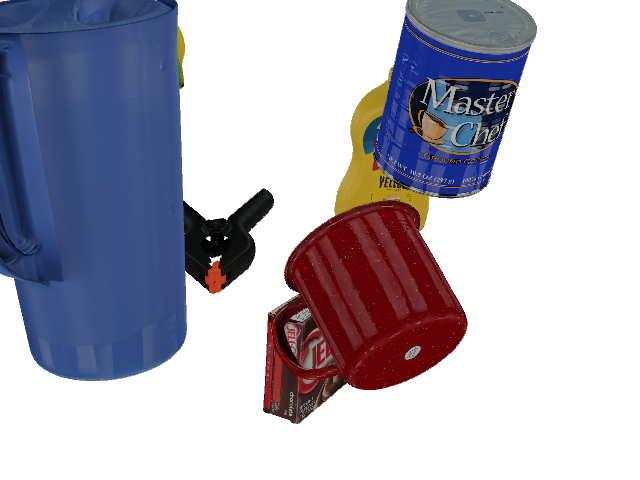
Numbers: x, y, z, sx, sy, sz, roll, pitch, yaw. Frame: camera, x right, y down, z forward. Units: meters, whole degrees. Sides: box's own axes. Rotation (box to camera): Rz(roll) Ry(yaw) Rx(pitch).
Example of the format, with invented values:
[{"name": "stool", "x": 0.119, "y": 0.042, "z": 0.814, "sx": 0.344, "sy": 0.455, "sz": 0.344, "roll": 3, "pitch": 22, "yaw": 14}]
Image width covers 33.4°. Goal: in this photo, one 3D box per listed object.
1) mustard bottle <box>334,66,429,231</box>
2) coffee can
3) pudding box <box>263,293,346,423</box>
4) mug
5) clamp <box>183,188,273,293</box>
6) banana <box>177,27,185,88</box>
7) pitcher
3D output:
[{"name": "mustard bottle", "x": 0.076, "y": -0.100, "z": 1.089, "sx": 0.096, "sy": 0.192, "sz": 0.058, "roll": 4, "pitch": 27, "yaw": -13}, {"name": "coffee can", "x": 0.106, "y": -0.120, "z": 0.863, "sx": 0.102, "sy": 0.140, "sz": 0.103, "roll": 7, "pitch": 38, "yaw": -6}, {"name": "pudding box", "x": -0.004, "y": 0.086, "z": 0.882, "sx": 0.039, "sy": 0.090, "sz": 0.113, "roll": 14, "pitch": 23, "yaw": 24}, {"name": "mug", "x": 0.025, "y": 0.042, "z": 0.644, "sx": 0.117, "sy": 0.081, "sz": 0.093, "roll": -29, "pitch": -29, "yaw": 3}, {"name": "clamp", "x": -0.098, "y": -0.007, "z": 1.104, "sx": 0.120, "sy": 0.039, "sz": 0.171, "roll": -12, "pitch": 37, "yaw": -7}, {"name": "banana", "x": -0.185, "y": -0.172, "z": 0.855, "sx": 0.198, "sy": 0.069, "sz": 0.037, "roll": 15, "pitch": -38, "yaw": 18}, {"name": "pitcher", "x": -0.155, "y": -0.032, "z": 0.687, "sx": 0.149, "sy": 0.243, "sz": 0.145, "roll": -9, "pitch": 23, "yaw": -15}]
